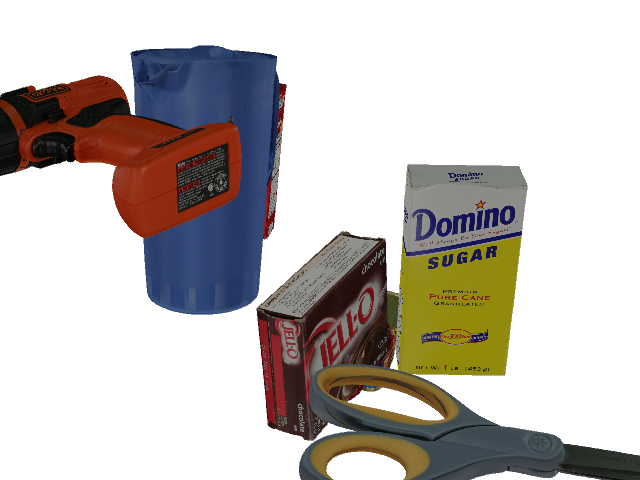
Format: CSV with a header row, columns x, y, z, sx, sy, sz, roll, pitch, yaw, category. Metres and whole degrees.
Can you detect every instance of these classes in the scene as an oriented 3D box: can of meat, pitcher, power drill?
x,y,z,sx,sy,sz,roll,pitch,yaw,category
0.061,0.117,1.257,0.057,0.084,0.102,14,26,11,can of meat
-0.103,-0.062,1.009,0.149,0.243,0.145,-1,15,-12,pitcher
-0.162,-0.060,0.723,0.188,0.057,0.184,21,34,33,power drill

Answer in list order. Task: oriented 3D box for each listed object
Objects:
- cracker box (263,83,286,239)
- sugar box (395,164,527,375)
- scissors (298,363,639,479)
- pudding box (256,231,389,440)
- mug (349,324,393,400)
x,y,z,sx,sy,sz,roll,pitch,yaw,category
-0.140,-0.116,1.478,0.164,0.214,0.072,8,22,5,cracker box
0.112,0.026,0.870,0.093,0.176,0.048,0,29,0,sugar box
0.079,0.099,0.449,0.202,0.016,0.096,16,34,23,scissors
0.004,0.058,0.684,0.039,0.090,0.113,12,32,25,pudding box
0.015,0.107,1.058,0.117,0.081,0.093,-8,27,-15,mug
